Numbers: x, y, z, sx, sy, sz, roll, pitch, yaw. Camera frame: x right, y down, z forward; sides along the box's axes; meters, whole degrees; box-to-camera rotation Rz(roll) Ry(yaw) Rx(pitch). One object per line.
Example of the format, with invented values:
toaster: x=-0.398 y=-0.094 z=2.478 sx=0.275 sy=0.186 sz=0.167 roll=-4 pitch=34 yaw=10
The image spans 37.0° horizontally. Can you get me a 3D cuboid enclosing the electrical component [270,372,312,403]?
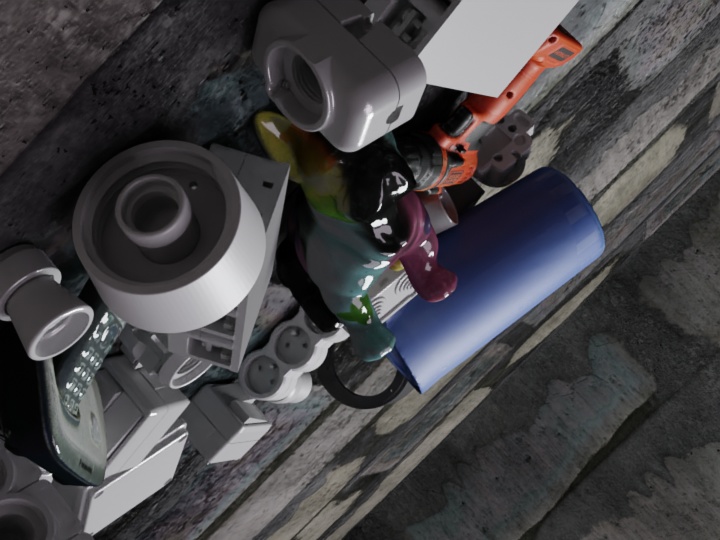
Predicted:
electrical component: x=-0.083 y=0.124 z=1.182 sx=0.045 sy=0.045 sz=0.055 roll=-46 pitch=163 yaw=8

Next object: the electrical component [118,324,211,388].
electrical component: x=-0.144 y=0.054 z=0.831 sx=0.078 sy=0.057 sz=0.058 roll=-52 pitch=162 yaw=26

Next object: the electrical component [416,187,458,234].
electrical component: x=0.052 y=-0.055 z=1.040 sx=0.077 sy=0.043 sz=0.079 roll=-25 pitch=-158 yaw=20

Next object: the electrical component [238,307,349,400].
electrical component: x=-0.059 y=0.079 z=1.111 sx=0.138 sy=0.052 sz=0.074 roll=-45 pitch=165 yaw=6

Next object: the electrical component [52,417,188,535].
electrical component: x=-0.217 y=0.173 z=0.957 sx=0.109 sy=0.056 sz=0.108 roll=-32 pitch=160 yaw=-36

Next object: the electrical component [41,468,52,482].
electrical component: x=-0.254 y=0.149 z=0.850 sx=0.035 sy=0.035 sz=0.061 roll=-19 pitch=149 yaw=-56

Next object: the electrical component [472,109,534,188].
electrical component: x=0.139 y=-0.118 z=1.084 sx=0.078 sy=0.058 sz=0.057 roll=-41 pitch=161 yaw=-11

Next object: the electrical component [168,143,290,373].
electrical component: x=-0.097 y=-0.006 z=0.740 sx=0.150 sy=0.062 sz=0.089 roll=108 pitch=-1 yaw=-60

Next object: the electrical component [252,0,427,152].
electrical component: x=-0.017 y=-0.119 z=0.630 sx=0.059 sy=0.095 sz=0.053 roll=-34 pitch=161 yaw=-31

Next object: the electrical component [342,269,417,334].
electrical component: x=0.000 y=0.000 z=0.963 sx=0.100 sy=0.100 sz=0.048 roll=-39 pitch=152 yaw=-15

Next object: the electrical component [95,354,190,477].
electrical component: x=-0.197 y=0.120 z=0.862 sx=0.096 sy=0.061 sz=0.061 roll=-49 pitch=163 yaw=19

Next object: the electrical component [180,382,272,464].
electrical component: x=-0.135 y=0.152 z=1.096 sx=0.061 sy=0.061 sz=0.096 roll=-46 pitch=164 yaw=7

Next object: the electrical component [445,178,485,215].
electrical component: x=0.092 y=-0.066 z=1.125 sx=0.077 sy=0.043 sz=0.079 roll=-46 pitch=164 yaw=7

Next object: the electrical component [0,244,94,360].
electrical component: x=-0.190 y=0.018 z=0.630 sx=0.045 sy=0.055 sz=0.045 roll=-40 pitch=164 yaw=-14

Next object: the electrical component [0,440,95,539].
electrical component: x=-0.251 y=0.197 z=0.764 sx=0.089 sy=0.150 sz=0.061 roll=-28 pitch=160 yaw=-43

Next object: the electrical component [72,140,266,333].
electrical component: x=-0.113 y=-0.024 z=0.624 sx=0.108 sy=0.108 sz=0.060 roll=-41 pitch=158 yaw=-11

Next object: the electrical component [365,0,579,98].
electrical component: x=0.079 y=-0.187 z=0.752 sx=0.105 sy=0.060 sz=0.186 roll=-50 pitch=163 yaw=21
